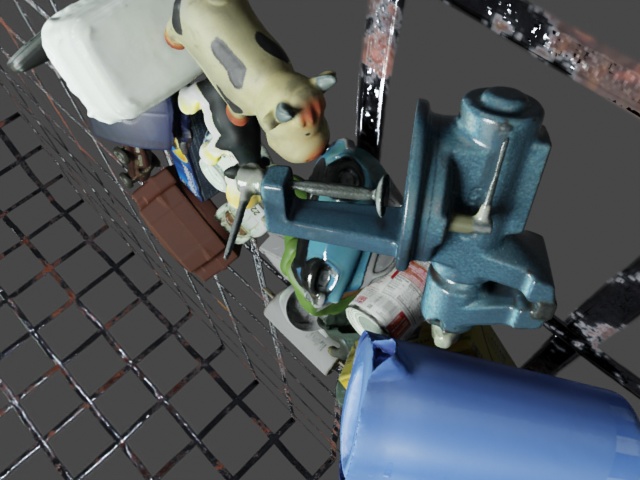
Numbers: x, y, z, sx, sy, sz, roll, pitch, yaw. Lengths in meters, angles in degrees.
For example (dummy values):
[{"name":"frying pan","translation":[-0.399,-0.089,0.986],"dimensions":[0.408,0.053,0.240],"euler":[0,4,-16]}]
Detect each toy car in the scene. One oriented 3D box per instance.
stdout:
[{"name":"toy car","translation":[-0.364,-0.163,1.085],"dimensions":[0.053,0.089,0.202],"euler":[49,158,-1]},{"name":"toy car","translation":[0.035,-0.012,0.520],"dimensions":[0.103,0.161,0.109],"euler":[10,177,-11]},{"name":"toy car","translation":[-0.123,-0.037,0.871],"dimensions":[0.073,0.056,0.202],"euler":[52,159,-9]}]

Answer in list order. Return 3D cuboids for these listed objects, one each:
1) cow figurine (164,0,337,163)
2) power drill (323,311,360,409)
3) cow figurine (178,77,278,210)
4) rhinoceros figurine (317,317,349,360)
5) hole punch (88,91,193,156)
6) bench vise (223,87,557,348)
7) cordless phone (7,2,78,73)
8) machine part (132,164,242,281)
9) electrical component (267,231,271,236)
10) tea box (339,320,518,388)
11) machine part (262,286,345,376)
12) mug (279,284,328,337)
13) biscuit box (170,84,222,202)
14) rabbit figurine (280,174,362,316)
[{"name":"cow figurine","translation":[-0.058,-0.157,0.500],"dimensions":[0.195,0.085,0.127],"euler":[53,164,-7]},{"name":"power drill","translation":[0.108,0.167,0.713],"dimensions":[0.232,0.086,0.207],"euler":[-8,124,36]},{"name":"cow figurine","translation":[-0.096,-0.117,0.633],"dimensions":[0.098,0.068,0.167],"euler":[-1,114,53]},{"name":"rhinoceros figurine","translation":[0.052,0.148,0.829],"dimensions":[0.190,0.073,0.112],"euler":[45,161,7]},{"name":"hole punch","translation":[-0.223,-0.173,0.661],"dimensions":[0.116,0.092,0.142],"euler":[29,131,27]},{"name":"bench vise","translation":[0.057,-0.013,0.405],"dimensions":[0.241,0.129,0.223],"euler":[8,140,7]},{"name":"cordless phone","translation":[-0.276,-0.246,0.614],"dimensions":[0.147,0.184,0.088],"euler":[29,158,52]},{"name":"machine part","translation":[-0.235,-0.033,0.969],"dimensions":[0.201,0.087,0.201],"euler":[53,-179,-12]},{"name":"electrical component","translation":[-0.060,0.017,0.892],"dimensions":[0.094,0.021,0.063],"euler":[51,160,-11]},{"name":"tea box","translation":[0.119,0.148,0.598],"dimensions":[0.170,0.068,0.098],"euler":[-23,111,34]},{"name":"machine part","translation":[-0.023,0.170,1.011],"dimensions":[0.243,0.079,0.079],"euler":[43,159,18]},{"name":"mug","translation":[-0.022,0.115,0.924],"dimensions":[0.109,0.081,0.107],"euler":[47,173,-14]},{"name":"biscuit box","translation":[-0.190,-0.140,0.815],"dimensions":[0.059,0.063,0.202],"euler":[42,158,20]},{"name":"rabbit figurine","translation":[-0.001,-0.002,0.661],"dimensions":[0.170,0.121,0.159],"euler":[61,171,20]}]
